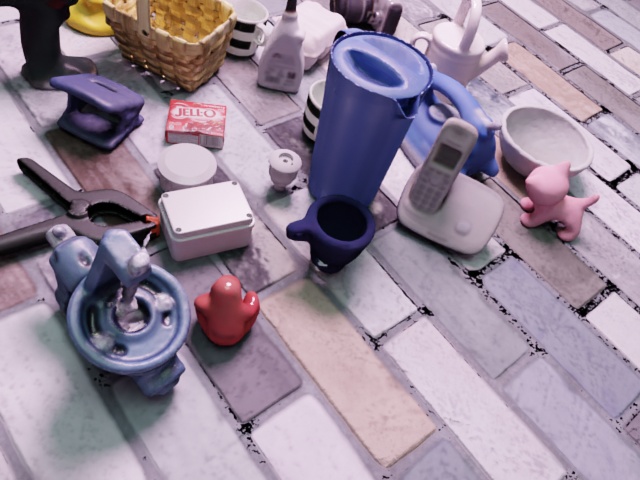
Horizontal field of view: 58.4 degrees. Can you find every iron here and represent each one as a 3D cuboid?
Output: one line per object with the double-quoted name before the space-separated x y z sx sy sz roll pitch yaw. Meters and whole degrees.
"iron" 0.199 -0.212 0.949 0.119 0.141 0.257 -19 60 -27

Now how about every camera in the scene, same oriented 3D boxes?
"camera" 0.089 -0.499 1.169 0.137 0.101 0.143 -8 55 -20

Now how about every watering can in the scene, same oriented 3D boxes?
"watering can" 0.254 -0.352 1.039 0.173 0.194 0.100 -8 55 -20

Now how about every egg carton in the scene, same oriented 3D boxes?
"egg carton" -0.020 -0.386 1.072 0.107 0.069 0.150 31 52 10

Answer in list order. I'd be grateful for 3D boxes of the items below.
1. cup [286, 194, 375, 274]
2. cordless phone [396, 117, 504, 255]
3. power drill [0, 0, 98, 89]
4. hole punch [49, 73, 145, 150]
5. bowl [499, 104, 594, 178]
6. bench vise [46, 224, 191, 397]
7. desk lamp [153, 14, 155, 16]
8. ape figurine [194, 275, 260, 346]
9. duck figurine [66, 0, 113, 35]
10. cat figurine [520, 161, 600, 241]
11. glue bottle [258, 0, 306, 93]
"cup" 0.007 0.003 0.760 0.118 0.095 0.091 -7 55 -20
"cordless phone" 0.202 -0.077 0.816 0.147 0.185 0.094 24 51 4
"power drill" -0.384 -0.326 0.836 0.230 0.208 0.075 -3 54 -17
"hole punch" -0.322 -0.205 0.835 0.108 0.091 0.101 25 51 5
"bowl" 0.381 -0.156 0.998 0.167 0.075 0.167 8 51 -9
"bench vise" -0.223 0.050 0.580 0.207 0.220 0.122 28 51 7
"desk lamp" -0.265 -0.522 1.018 0.118 0.213 0.203 -11 56 -22
"ape figurine" -0.109 0.075 0.674 0.078 0.092 0.076 13 51 -4
"duck figurine" -0.390 -0.407 0.977 0.104 0.086 0.077 11 51 -6
"cat figurine" 0.372 -0.070 0.901 0.128 0.118 0.067 18 50 -1
"glue bottle" -0.056 -0.327 0.949 0.078 0.173 0.037 10 51 -7
